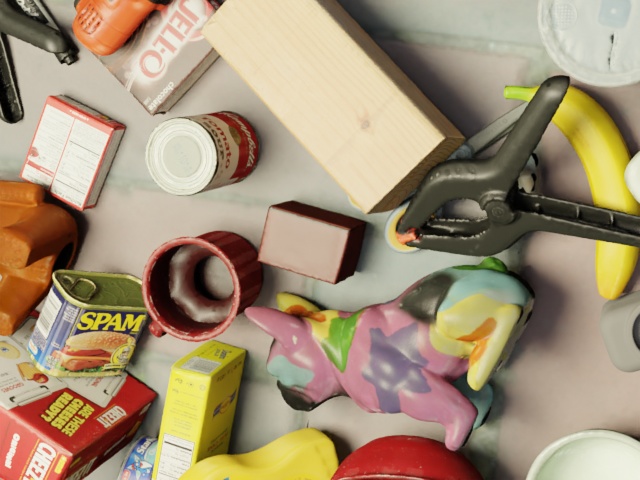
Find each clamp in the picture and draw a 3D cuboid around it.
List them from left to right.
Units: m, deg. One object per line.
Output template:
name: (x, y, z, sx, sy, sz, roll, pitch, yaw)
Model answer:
clamp: (-0.301, -0.206, 0.992, 0.120, 0.039, 0.171, -31, 91, 32)
clamp: (0.144, -0.042, 0.841, 0.210, 0.036, 0.164, -12, 125, 34)

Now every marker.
marker: (-0.266, -0.214, 0.999, 0.020, 0.020, 0.121, -36, 87, 19)

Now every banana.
banana: (0.221, -0.050, 0.867, 0.070, 0.037, 0.198, -25, 94, 21)

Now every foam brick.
foam brick: (-0.006, 0.001, 0.937, 0.078, 0.053, 0.051, 17, 103, 18)

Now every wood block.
wood block: (0.011, -0.127, 0.881, 0.091, 0.090, 0.206, -44, 80, 17)

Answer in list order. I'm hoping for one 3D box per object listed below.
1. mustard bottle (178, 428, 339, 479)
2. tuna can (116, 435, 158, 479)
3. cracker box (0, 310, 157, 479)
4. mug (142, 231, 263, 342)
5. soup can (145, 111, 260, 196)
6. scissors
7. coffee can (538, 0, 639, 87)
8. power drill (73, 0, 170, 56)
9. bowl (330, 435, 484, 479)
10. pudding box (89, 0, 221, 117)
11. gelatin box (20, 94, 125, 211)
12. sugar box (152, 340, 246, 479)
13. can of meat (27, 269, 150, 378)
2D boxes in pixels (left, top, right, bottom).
mustard bottle: (-0.074, 0.233, 0.935, 0.058, 0.191, 0.096, 23, 119, 56)
tuna can: (-0.163, 0.230, 1.009, 0.034, 0.086, 0.086, 13, 103, 13)
cracker box: (-0.285, 0.136, 0.990, 0.214, 0.164, 0.072, 32, 109, 10)
mug: (-0.109, 0.045, 0.962, 0.093, 0.081, 0.117, 44, 108, 6)
soup can: (-0.101, -0.076, 0.928, 0.069, 0.102, 0.068, 3, 100, 17)
scissors: (0.120, -0.052, 0.909, 0.202, 0.016, 0.096, -18, 95, 19)
coffee can: (0.220, -0.167, 0.792, 0.103, 0.140, 0.103, 3, 100, 16)
power drill: (-0.180, -0.281, 0.917, 0.185, 0.057, 0.188, -45, 69, 17)
bowl: (0.079, 0.213, 0.922, 0.162, 0.055, 0.162, 8, 146, 5)
pudding box: (-0.139, -0.181, 0.954, 0.090, 0.039, 0.114, 47, 108, 5)
gelatin box: (-0.234, -0.082, 1.006, 0.073, 0.030, 0.089, 27, 106, 10)
sugar box: (-0.115, 0.190, 0.984, 0.048, 0.093, 0.176, 12, 104, 15)
can of meat: (-0.212, 0.079, 0.991, 0.057, 0.101, 0.084, 44, 115, 39)
